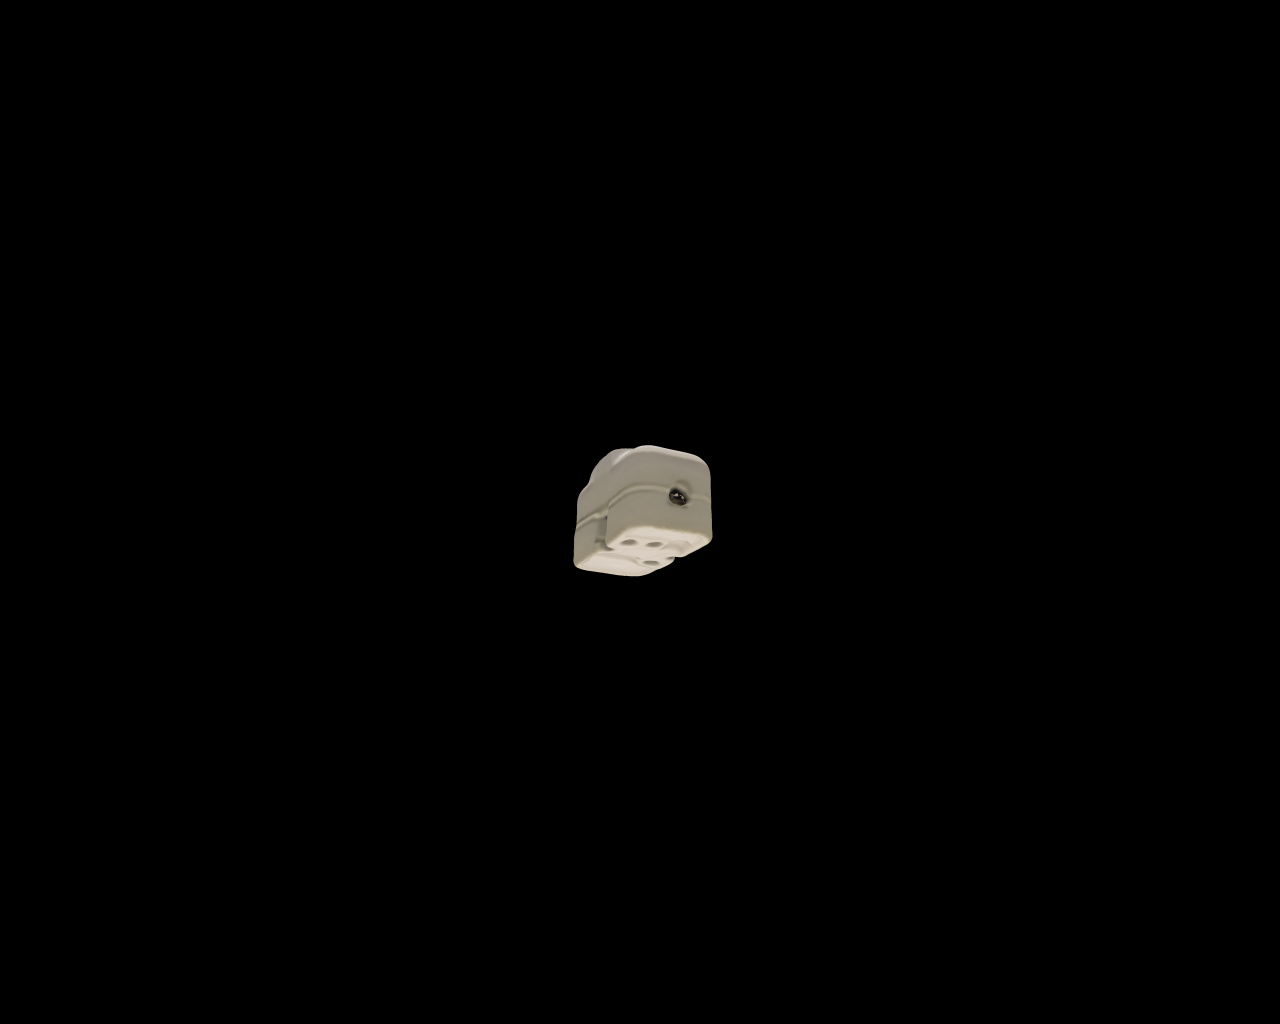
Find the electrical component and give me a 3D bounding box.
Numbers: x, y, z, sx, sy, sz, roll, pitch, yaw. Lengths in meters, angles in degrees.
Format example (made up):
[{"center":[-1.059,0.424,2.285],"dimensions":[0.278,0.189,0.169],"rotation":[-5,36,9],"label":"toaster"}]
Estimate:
[{"center":[0.001,-0.003,0.650],"dimensions":[0.054,0.059,0.095],"rotation":[10,-22,-26],"label":"electrical component"}]
